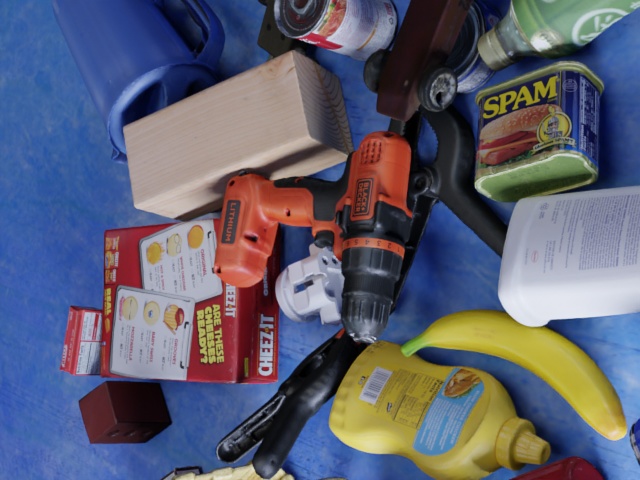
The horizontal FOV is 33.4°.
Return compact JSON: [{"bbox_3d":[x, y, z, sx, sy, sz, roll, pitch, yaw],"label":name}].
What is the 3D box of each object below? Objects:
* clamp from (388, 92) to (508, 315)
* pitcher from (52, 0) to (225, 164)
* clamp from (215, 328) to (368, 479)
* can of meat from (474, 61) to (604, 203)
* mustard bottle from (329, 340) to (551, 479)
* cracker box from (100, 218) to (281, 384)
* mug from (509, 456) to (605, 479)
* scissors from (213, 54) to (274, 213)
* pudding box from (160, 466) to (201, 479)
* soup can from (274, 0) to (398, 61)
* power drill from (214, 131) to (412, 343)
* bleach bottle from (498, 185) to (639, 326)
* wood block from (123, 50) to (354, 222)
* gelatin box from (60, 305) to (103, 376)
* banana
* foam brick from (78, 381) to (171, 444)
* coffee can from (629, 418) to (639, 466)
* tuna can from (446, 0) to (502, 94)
[{"bbox_3d":[0.092,-0.039,0.940,0.165,0.036,0.210,-29,64,36],"label":"clamp"},{"bbox_3d":[-0.202,-0.214,1.178,0.243,0.149,0.145,56,160,35],"label":"pitcher"},{"bbox_3d":[-0.018,0.145,0.949,0.171,0.039,0.120,-47,19,-10],"label":"clamp"},{"bbox_3d":[0.172,-0.082,0.846,0.102,0.057,0.084,-15,57,40],"label":"can of meat"},{"bbox_3d":[0.103,0.148,0.883,0.192,0.058,0.096,13,61,42],"label":"mustard bottle"},{"bbox_3d":[-0.137,0.066,1.113,0.214,0.071,0.164,-4,82,41],"label":"cracker box"},{"bbox_3d":[0.171,0.219,0.789,0.082,0.093,0.117,-31,20,30],"label":"mug"},{"bbox_3d":[-0.066,-0.103,1.108,0.096,0.016,0.202,46,113,34],"label":"scissors"},{"bbox_3d":[-0.148,0.306,1.112,0.090,0.039,0.113,-39,62,31],"label":"pudding box"},{"bbox_3d":[0.016,-0.209,0.988,0.069,0.102,0.068,-7,80,42],"label":"soup can"},{"bbox_3d":[-0.006,0.001,0.944,0.188,0.057,0.184,-4,68,36],"label":"power drill"},{"bbox_3d":[0.255,0.008,0.762,0.251,0.068,0.102,-5,62,40],"label":"bleach bottle"},{"bbox_3d":[-0.082,-0.096,1.046,0.206,0.090,0.091,-20,71,27],"label":"wood block"},{"bbox_3d":[-0.242,0.113,1.187,0.030,0.089,0.073,9,91,43],"label":"gelatin box"},{"bbox_3d":[0.162,0.096,0.849,0.198,0.037,0.069,18,73,36],"label":"banana"},{"bbox_3d":[-0.211,0.187,1.158,0.053,0.078,0.051,-37,59,32],"label":"foam brick"},{"bbox_3d":[0.290,0.118,0.696,0.140,0.102,0.103,-49,55,26],"label":"coffee can"},{"bbox_3d":[0.118,-0.173,0.937,0.086,0.033,0.086,-7,80,41],"label":"tuna can"}]
